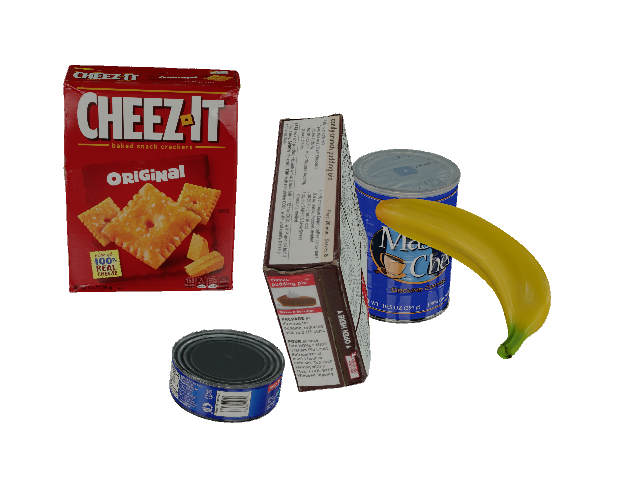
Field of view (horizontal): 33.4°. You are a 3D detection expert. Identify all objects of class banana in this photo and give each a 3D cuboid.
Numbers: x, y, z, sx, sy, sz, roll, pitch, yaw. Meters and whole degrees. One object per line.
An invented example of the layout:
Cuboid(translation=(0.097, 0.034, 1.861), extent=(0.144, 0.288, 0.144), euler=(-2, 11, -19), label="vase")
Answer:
Cuboid(translation=(0.113, 0.012, 0.786), extent=(0.069, 0.037, 0.198), euler=(-11, 34, -22), label="banana")

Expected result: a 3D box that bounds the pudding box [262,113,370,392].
Cuboid(translation=(0.000, 0.005, 0.539), extent=(0.039, 0.090, 0.113), euler=(-8, 43, 8), label="pudding box")

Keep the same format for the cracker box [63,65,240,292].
Cuboid(translation=(-0.163, -0.056, 1.037), extent=(0.164, 0.214, 0.072), euler=(1, 23, -8), label="cracker box")

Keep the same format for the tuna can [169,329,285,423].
Cuboid(translation=(-0.071, 0.102, 0.808), extent=(0.086, 0.034, 0.086), euler=(7, 23, -3), label="tuna can")

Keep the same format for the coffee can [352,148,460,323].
Cuboid(translation=(0.079, -0.005, 1.037), extent=(0.103, 0.140, 0.103), euler=(1, 27, -1), label="coffee can")
